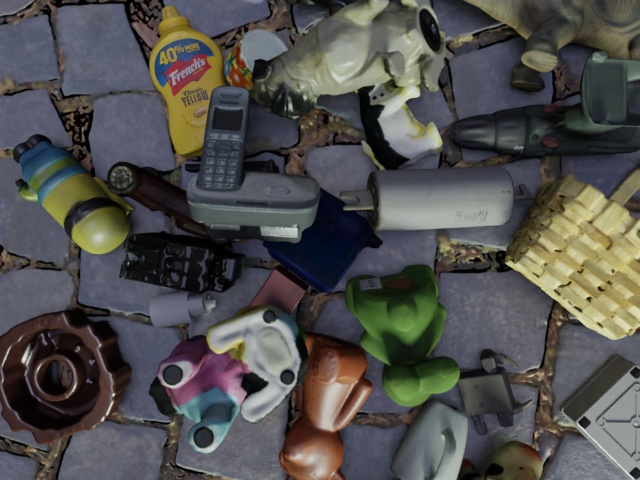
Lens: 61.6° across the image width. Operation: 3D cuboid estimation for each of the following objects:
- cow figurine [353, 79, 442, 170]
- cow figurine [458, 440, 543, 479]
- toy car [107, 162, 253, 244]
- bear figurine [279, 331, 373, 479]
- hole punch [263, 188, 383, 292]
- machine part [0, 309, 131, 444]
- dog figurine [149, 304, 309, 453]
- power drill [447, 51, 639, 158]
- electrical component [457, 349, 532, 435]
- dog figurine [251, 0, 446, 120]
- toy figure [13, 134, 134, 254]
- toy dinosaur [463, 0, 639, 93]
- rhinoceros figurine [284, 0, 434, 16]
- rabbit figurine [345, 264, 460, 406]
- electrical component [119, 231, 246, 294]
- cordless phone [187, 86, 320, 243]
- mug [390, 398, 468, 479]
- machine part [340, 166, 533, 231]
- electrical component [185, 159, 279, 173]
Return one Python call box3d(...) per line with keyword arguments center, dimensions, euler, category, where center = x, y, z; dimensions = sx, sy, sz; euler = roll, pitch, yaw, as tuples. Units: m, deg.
box3d(center=(0.083, -0.169, 0.690), dimensions=(0.098, 0.068, 0.167), euler=(-28, 88, 11), category="cow figurine")
box3d(center=(0.204, 0.332, 0.663), dimensions=(0.085, 0.127, 0.195), euler=(33, 95, -2), category="cow figurine")
box3d(center=(-0.178, -0.042, 0.692), dimensions=(0.202, 0.089, 0.053), euler=(28, 92, 0), category="toy car")
box3d(center=(-0.013, 0.218, 0.675), dimensions=(0.120, 0.132, 0.195), euler=(17, 87, 38), category="bear figurine")
box3d(center=(-0.001, -0.002, 0.687), dimensions=(0.142, 0.092, 0.115), euler=(35, 89, 5), category="hole punch")
box3d(center=(-0.348, 0.179, 0.721), dimensions=(0.179, 0.056, 0.179), euler=(0, 91, 4), category="machine part")
box3d(center=(-0.114, 0.149, 0.637), dimensions=(0.191, 0.219, 0.108), euler=(-32, 92, -12), category="dog figurine")
box3d(center=(0.281, -0.136, 0.609), dimensions=(0.232, 0.207, 0.086), euler=(1, 82, -1), category="power drill")
box3d(center=(0.226, 0.196, 0.702), dimensions=(0.078, 0.045, 0.102), euler=(-24, 87, 31), category="electrical component")
box3d(center=(0.033, -0.205, 0.626), dimensions=(0.191, 0.172, 0.121), euler=(-12, 85, 42), category="dog figurine")
box3d(center=(-0.326, -0.056, 0.698), dimensions=(0.082, 0.089, 0.180), euler=(-41, 91, 11), category="toy figure")
box3d(center=(0.294, -0.287, 0.662), dimensions=(0.471, 0.105, 0.198), euler=(13, 84, -7), category="toy dinosaur")
box3d(center=(0.046, -0.302, 0.671), dimensions=(0.190, 0.112, 0.073), euler=(24, 109, 14), category="rhinoceros figurine")
box3d(center=(0.113, 0.133, 0.664), dimensions=(0.121, 0.159, 0.170), euler=(-13, 106, -7), category="rabbit figurine")
box3d(center=(-0.166, 0.027, 0.680), dimensions=(0.134, 0.115, 0.058), euler=(9, 96, 2), category="electrical component")
box3d(center=(-0.072, -0.094, 0.626), dimensions=(0.147, 0.088, 0.184), euler=(3, 70, -2), category="cordless phone")
box3d(center=(0.145, 0.259, 0.679), dimensions=(0.081, 0.109, 0.107), euler=(22, 79, 7), category="mug")
box3d(center=(0.147, -0.051, 0.670), dimensions=(0.243, 0.079, 0.079), euler=(-2, 91, -7), category="machine part")
box3d(center=(-0.113, -0.077, 0.695), dimensions=(0.119, 0.075, 0.047), euler=(-3, 90, -1), category="electrical component")
